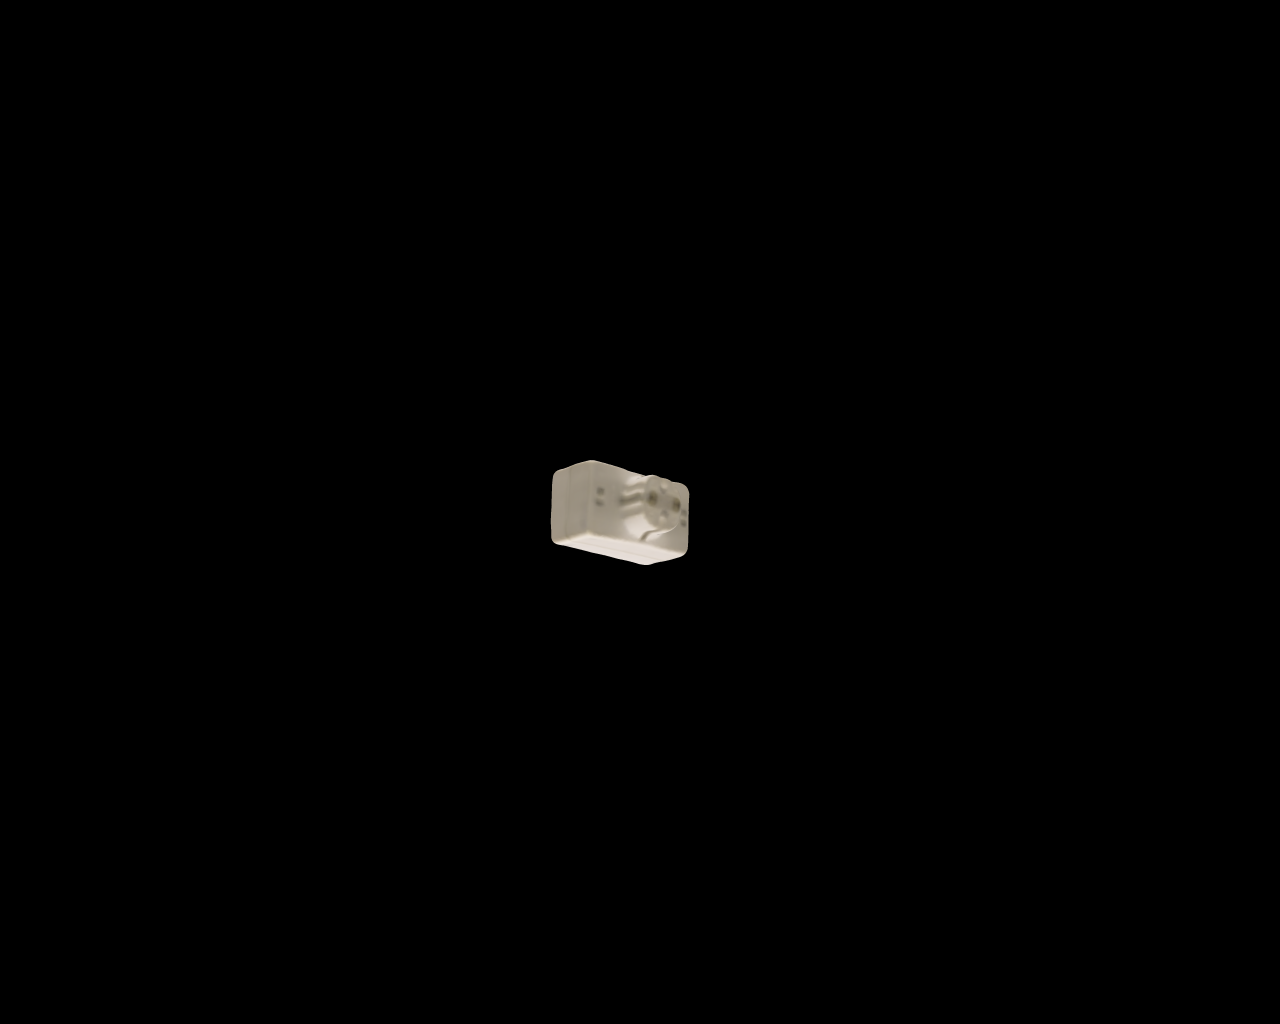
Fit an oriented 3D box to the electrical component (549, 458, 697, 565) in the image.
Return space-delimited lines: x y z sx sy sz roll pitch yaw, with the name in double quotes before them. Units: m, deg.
"electrical component" 0.001 -0.003 0.650 0.083 0.047 0.075 14 -21 -40
